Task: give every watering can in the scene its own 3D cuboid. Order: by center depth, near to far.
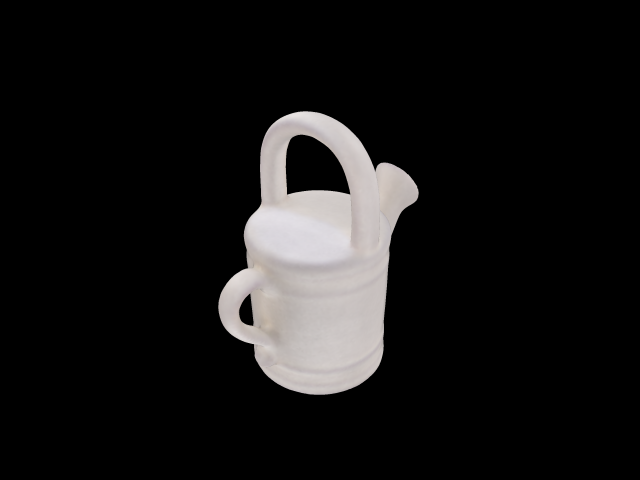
[{"bbox_3d":[0.002,0.001,0.401,0.100,0.194,0.173,12,36,18],"label":"watering can"}]
